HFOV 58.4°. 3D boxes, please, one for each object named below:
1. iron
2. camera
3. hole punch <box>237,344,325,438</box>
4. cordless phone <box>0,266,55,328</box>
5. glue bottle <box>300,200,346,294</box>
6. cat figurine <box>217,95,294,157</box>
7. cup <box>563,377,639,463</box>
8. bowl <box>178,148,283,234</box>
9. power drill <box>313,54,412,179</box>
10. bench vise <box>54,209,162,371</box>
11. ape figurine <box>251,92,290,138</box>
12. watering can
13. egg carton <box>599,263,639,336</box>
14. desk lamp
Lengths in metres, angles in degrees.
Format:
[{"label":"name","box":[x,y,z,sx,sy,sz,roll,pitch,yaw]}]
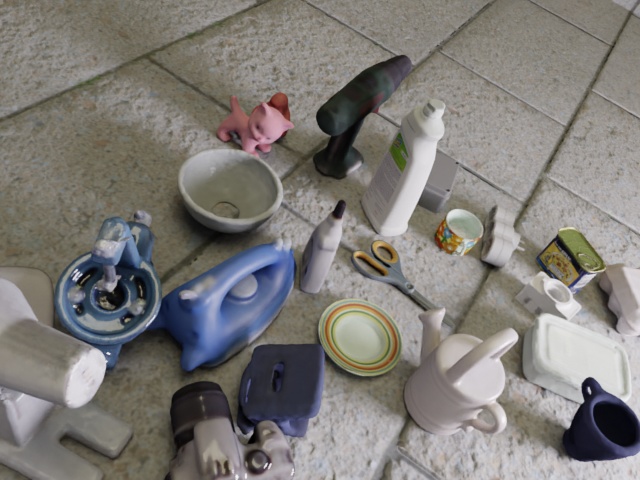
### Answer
[{"label":"iron","box":[-0.106,0.057,0.783,0.118,0.141,0.259,42,49,16]},{"label":"camera","box":[-0.112,0.229,0.659,0.143,0.101,0.136,-4,53,-24]},{"label":"hole punch","box":[-0.050,0.186,0.727,0.101,0.091,0.108,14,47,-9]},{"label":"cordless phone","box":[-0.383,0.053,0.647,0.148,0.185,0.094,-4,52,-24]},{"label":"glue bottle","box":[0.008,0.003,0.852,0.037,0.173,0.078,11,48,-11]},{"label":"cat figurine","box":[-0.115,-0.210,1.027,0.127,0.117,0.067,36,48,11]},{"label":"cup","box":[0.391,0.268,0.826,0.092,0.095,0.117,3,50,-19]},{"label":"bowl","box":[-0.147,-0.067,0.920,0.168,0.074,0.167,11,48,-12]},{"label":"power drill","box":[0.067,-0.222,1.045,0.075,0.208,0.230,38,48,14]},{"label":"bench vise","box":[-0.256,0.026,0.696,0.122,0.219,0.207,0,51,-21]},{"label":"ape figurine","box":[-0.085,-0.239,1.081,0.077,0.092,0.076,43,49,17]},{"label":"watering can","box":[0.187,0.171,0.763,0.172,0.194,0.101,38,48,13]},{"label":"egg carton","box":[0.584,0.112,1.054,0.107,0.069,0.150,10,48,-13]},{"label":"desk lamp","box":[-0.295,0.145,0.583,0.203,0.213,0.118,27,46,3]}]
